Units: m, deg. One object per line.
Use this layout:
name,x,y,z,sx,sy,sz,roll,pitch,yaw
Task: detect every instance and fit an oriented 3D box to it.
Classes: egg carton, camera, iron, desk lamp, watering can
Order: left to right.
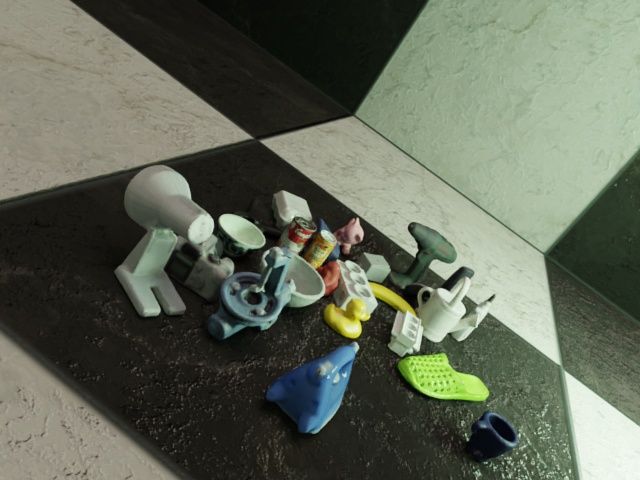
desk lamp,-0.286,-0.003,1.055,0.118,0.213,0.202,2,39,-51
camera,-0.236,0.034,1.192,0.143,0.100,0.137,35,23,0
egg carton,-0.083,-0.078,1.644,0.107,0.069,0.150,22,27,-28
iron,0.015,0.248,1.071,0.118,0.141,0.259,41,24,14
watering can,0.357,0.183,1.576,0.173,0.194,0.101,27,25,-17

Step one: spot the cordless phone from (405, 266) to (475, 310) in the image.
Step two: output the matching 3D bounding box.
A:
cordless phone,0.352,0.132,1.678,0.148,0.185,0.094,22,26,-26

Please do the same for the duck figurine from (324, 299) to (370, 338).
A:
duck figurine,0.068,0.173,1.350,0.105,0.086,0.077,30,24,-11

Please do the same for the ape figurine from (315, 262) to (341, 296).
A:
ape figurine,0.018,0.091,1.431,0.076,0.092,0.078,32,24,-6

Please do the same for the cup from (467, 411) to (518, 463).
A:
cup,0.353,0.430,1.231,0.118,0.095,0.091,21,27,-28

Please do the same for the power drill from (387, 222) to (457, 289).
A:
power drill,0.299,0.055,1.725,0.230,0.208,0.075,16,30,-36

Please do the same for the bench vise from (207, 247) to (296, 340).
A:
bench vise,-0.110,0.084,1.114,0.121,0.219,0.208,36,23,3

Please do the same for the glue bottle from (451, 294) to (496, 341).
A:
glue bottle,0.452,0.220,1.660,0.037,0.173,0.078,44,25,20

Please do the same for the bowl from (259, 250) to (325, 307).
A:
bowl,-0.076,0.100,1.312,0.168,0.074,0.167,29,24,-14

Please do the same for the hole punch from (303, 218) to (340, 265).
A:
hole punch,0.015,0.006,1.588,0.101,0.091,0.108,28,24,-16

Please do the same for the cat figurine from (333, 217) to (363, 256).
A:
cat figurine,0.090,-0.020,1.702,0.067,0.117,0.128,30,24,-12
